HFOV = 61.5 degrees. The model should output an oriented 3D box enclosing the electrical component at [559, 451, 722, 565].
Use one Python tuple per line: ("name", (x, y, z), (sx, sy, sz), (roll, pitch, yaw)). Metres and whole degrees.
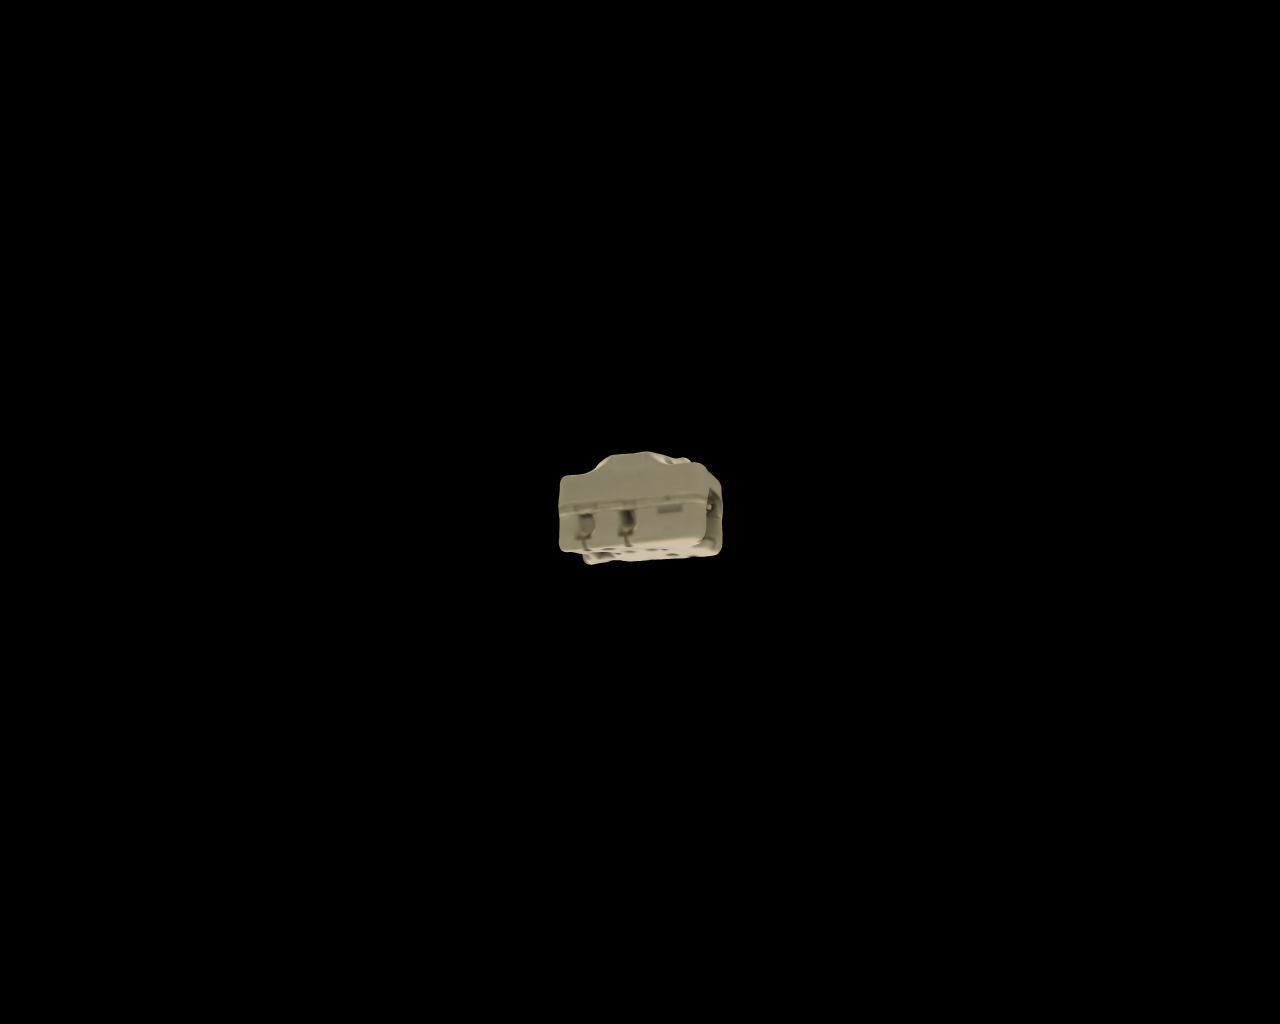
("electrical component", (0.001, -0.003, 0.650), (0.089, 0.056, 0.050), (-5, -15, 18))
